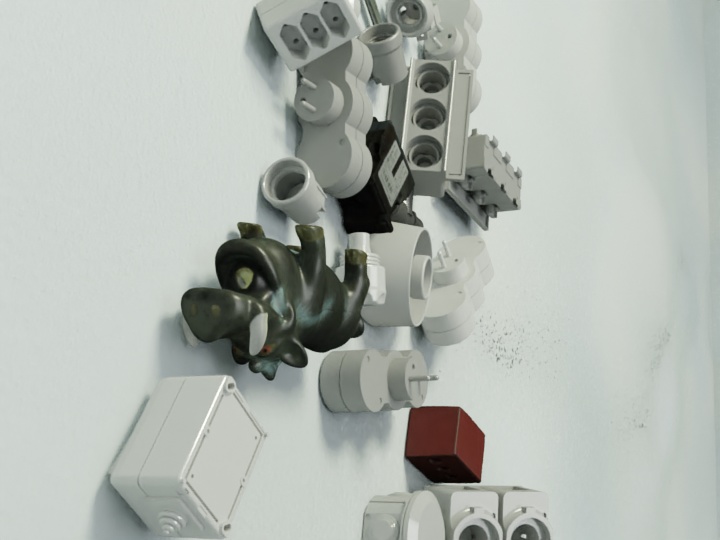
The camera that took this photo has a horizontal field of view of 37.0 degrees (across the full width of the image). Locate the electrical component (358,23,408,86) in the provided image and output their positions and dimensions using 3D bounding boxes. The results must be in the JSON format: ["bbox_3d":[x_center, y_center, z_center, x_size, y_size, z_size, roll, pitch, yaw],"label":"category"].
[{"bbox_3d":[0.023,-0.200,0.998,0.040,0.040,0.046,-66,148,-44],"label":"electrical component"}]

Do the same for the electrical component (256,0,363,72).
[{"bbox_3d":[-0.044,-0.207,0.845,0.047,0.066,0.076,55,10,-45],"label":"electrical component"}]

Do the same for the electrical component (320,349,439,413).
[{"bbox_3d":[0.030,0.094,0.922,0.138,0.074,0.052,9,77,-63],"label":"electrical component"}]

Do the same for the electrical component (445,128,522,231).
[{"bbox_3d":[0.131,-0.102,1.170,0.121,0.063,0.078,37,54,-57],"label":"electrical component"}]

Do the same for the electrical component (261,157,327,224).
[{"bbox_3d":[-0.049,-0.059,0.830,0.046,0.040,0.040,47,45,-60],"label":"electrical component"}]

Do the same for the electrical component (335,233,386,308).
[{"bbox_3d":[0.000,0.000,0.912,0.043,0.043,0.062,16,70,-62],"label":"electrical component"}]

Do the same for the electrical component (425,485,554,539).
[{"bbox_3d":[0.117,0.297,0.998,0.105,0.060,0.186,5,84,-23],"label":"electrical component"}]

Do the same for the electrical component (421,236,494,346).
[{"bbox_3d":[0.092,0.006,1.086,0.073,0.052,0.138,68,30,-30],"label":"electrical component"}]

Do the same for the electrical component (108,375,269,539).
[{"bbox_3d":[-0.108,0.119,0.655,0.061,0.061,0.096,63,34,-38],"label":"electrical component"}]

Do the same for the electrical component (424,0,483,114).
[{"bbox_3d":[0.091,-0.235,1.125,0.074,0.052,0.138,29,59,-58],"label":"electrical component"}]

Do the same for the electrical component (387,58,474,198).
[{"bbox_3d":[0.066,-0.136,1.044,0.063,0.079,0.121,80,16,-66],"label":"electrical component"}]

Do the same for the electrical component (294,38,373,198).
[{"bbox_3d":[-0.028,-0.133,0.868,0.074,0.052,0.138,20,68,-61],"label":"electrical component"}]

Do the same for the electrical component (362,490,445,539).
[{"bbox_3d":[0.040,0.234,0.942,0.080,0.051,0.080,19,69,-62],"label":"electrical component"}]

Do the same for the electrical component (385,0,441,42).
[{"bbox_3d":[0.052,-0.256,1.061,0.055,0.048,0.066,-58,136,-61],"label":"electrical component"}]

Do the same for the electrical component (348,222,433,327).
[{"bbox_3d":[0.031,0.004,0.977,0.099,0.064,0.099,5,90,-74],"label":"electrical component"}]

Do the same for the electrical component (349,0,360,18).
[{"bbox_3d":[-0.028,-0.223,0.900,0.046,0.040,0.040,12,75,-56],"label":"electrical component"}]
